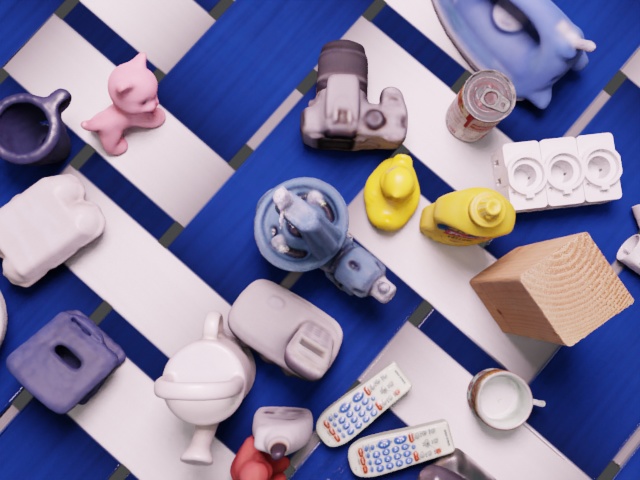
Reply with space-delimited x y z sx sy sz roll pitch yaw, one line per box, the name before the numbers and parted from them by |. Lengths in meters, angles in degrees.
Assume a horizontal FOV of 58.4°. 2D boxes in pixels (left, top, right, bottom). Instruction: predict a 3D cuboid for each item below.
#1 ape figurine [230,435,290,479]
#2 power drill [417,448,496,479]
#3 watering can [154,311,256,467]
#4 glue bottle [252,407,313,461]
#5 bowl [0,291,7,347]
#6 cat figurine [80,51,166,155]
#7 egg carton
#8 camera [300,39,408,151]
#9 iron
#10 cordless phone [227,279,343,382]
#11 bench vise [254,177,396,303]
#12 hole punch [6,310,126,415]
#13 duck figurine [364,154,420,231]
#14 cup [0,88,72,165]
ape figurine | -0.080 0.291 0.727 0.076 0.092 0.078 -14 85 -2
power drill | 0.189 0.321 0.670 0.229 0.208 0.076 39 86 3
watering can | -0.134 0.176 0.684 0.101 0.194 0.173 -18 85 -2
glue bottle | -0.048 0.236 0.691 0.078 0.173 0.037 4 85 0
bowl | -0.478 0.106 0.745 0.167 0.074 0.167 0 85 -1
cat figurine | -0.258 -0.181 0.751 0.128 0.117 0.067 -40 86 -4
egg carton | -0.365 -0.015 0.760 0.150 0.069 0.107 -38 87 -4
camera | 0.046 -0.195 0.766 0.143 0.101 0.137 2 85 -1
iron | 0.247 -0.303 0.758 0.258 0.141 0.119 44 86 3
cordless phone | -0.045 0.113 0.696 0.147 0.185 0.094 29 85 2
bench vise | 0.011 -0.009 0.690 0.207 0.219 0.121 21 85 1
hole punch | -0.324 0.152 0.735 0.108 0.091 0.101 41 86 3
duck figurine | 0.100 -0.066 0.763 0.077 0.086 0.105 14 85 1
cup | -0.363 -0.146 0.758 0.091 0.095 0.118 43 86 3
